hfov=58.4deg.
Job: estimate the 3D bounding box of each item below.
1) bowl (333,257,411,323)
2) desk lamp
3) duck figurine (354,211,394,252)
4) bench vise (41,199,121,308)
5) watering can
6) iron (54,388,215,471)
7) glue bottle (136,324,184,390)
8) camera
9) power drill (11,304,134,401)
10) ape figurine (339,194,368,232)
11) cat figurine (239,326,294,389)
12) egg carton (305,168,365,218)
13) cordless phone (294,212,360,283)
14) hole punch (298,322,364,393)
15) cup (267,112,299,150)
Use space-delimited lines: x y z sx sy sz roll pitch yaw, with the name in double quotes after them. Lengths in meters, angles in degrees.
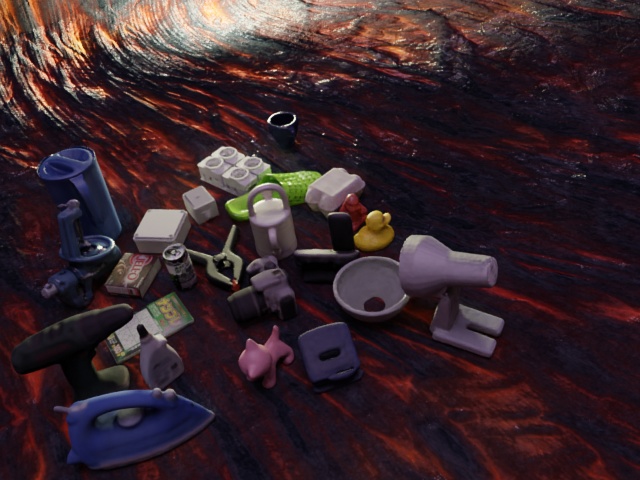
0.112 0.117 1.210 0.167 0.075 0.167 -4 43 4 "bowl"
0.257 0.098 1.108 0.202 0.214 0.118 16 48 23 "desk lamp"
0.126 -0.028 1.351 0.105 0.086 0.077 -23 45 -16 "duck figurine"
-0.540 0.033 1.280 0.121 0.220 0.207 0 44 8 "bench vise"
-0.118 -0.057 1.336 0.101 0.194 0.172 -26 46 -18 "watering can"
-0.329 0.309 1.018 0.258 0.142 0.118 -13 44 -5 "iron"
-0.316 0.216 1.092 0.078 0.173 0.037 -36 50 -27 "glue bottle"
-0.134 0.110 1.231 0.137 0.101 0.142 -22 45 -15 "camera"
-0.438 0.219 1.079 0.230 0.209 0.075 -16 44 -9 "power drill"
0.078 -0.072 1.400 0.078 0.092 0.076 -10 43 -2 "ape figurine"
-0.109 0.222 1.097 0.067 0.118 0.128 17 49 24 "cat figurine"
0.038 -0.124 1.476 0.107 0.069 0.150 29 54 32 "egg carton"
0.012 0.005 1.261 0.147 0.185 0.094 -2 44 6 "cordless phone"
0.021 0.224 1.097 0.109 0.091 0.101 -17 44 -10 "hole punch"
-0.096 -0.307 1.668 0.092 0.095 0.117 -26 46 -19 "cup"
